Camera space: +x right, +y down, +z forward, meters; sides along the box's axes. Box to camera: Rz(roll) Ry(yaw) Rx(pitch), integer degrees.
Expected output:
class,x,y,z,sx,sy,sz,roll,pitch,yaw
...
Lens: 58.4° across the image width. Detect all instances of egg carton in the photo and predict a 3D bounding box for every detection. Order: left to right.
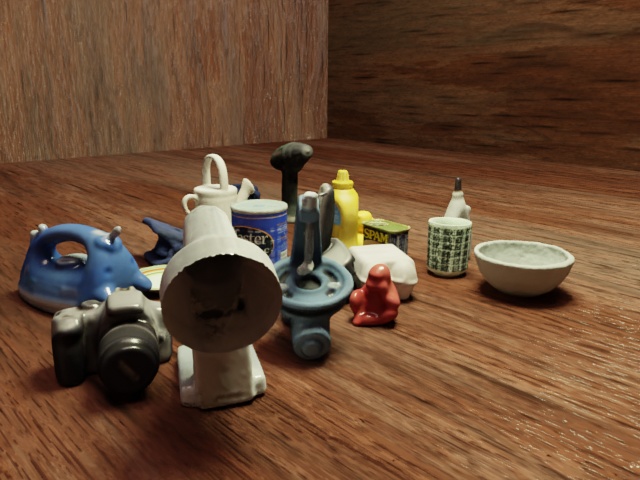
class,x,y,z,sx,sy,sz,roll,pitch,yaw
egg carton,0.105,0.054,1.004,0.107,0.069,0.150,-3,16,-14

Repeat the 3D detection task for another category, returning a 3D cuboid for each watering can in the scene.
class,x,y,z,sx,sy,sz,roll,pitch,yaw
watering can,-0.237,-0.104,1.333,0.100,0.194,0.173,9,18,30

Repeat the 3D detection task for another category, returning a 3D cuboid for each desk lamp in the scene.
class,x,y,z,sx,sy,sz,roll,pitch,yaw
desk lamp,-0.117,0.077,0.641,0.118,0.214,0.202,-4,16,-16

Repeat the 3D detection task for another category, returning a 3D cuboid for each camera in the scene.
class,x,y,z,sx,sy,sz,roll,pitch,yaw
camera,-0.249,0.122,0.689,0.143,0.101,0.136,-5,16,-18

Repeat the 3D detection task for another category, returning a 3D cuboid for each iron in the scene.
class,x,y,z,sx,sy,sz,roll,pitch,yaw
iron,-0.404,0.035,0.923,0.257,0.141,0.119,7,17,23

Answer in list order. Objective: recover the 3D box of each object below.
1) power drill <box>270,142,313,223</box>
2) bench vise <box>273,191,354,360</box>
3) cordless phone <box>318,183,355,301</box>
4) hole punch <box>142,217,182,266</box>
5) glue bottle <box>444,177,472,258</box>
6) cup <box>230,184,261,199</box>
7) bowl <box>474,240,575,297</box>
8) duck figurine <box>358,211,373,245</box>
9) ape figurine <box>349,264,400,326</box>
class,x,y,z,sx,sy,sz,roll,pitch,yaw
power drill,-0.071,-0.155,1.498,0.076,0.208,0.229,-6,17,-23
bench vise,-0.030,0.031,0.802,0.122,0.220,0.206,-6,17,-23
cordless phone,0.009,0.003,0.968,0.094,0.185,0.147,-4,16,-14
hole punch,-0.302,-0.003,1.157,0.101,0.091,0.108,-9,18,-30
glue bottle,0.277,-0.042,1.162,0.078,0.173,0.037,-10,18,-32
cup,-0.195,-0.091,1.474,0.117,0.095,0.092,13,20,38
bowl,0.350,0.055,0.998,0.167,0.075,0.167,1,15,0
duck figurine,0.089,-0.019,1.240,0.077,0.086,0.105,9,18,28
ape figurine,0.087,0.080,0.866,0.077,0.092,0.076,14,20,39
